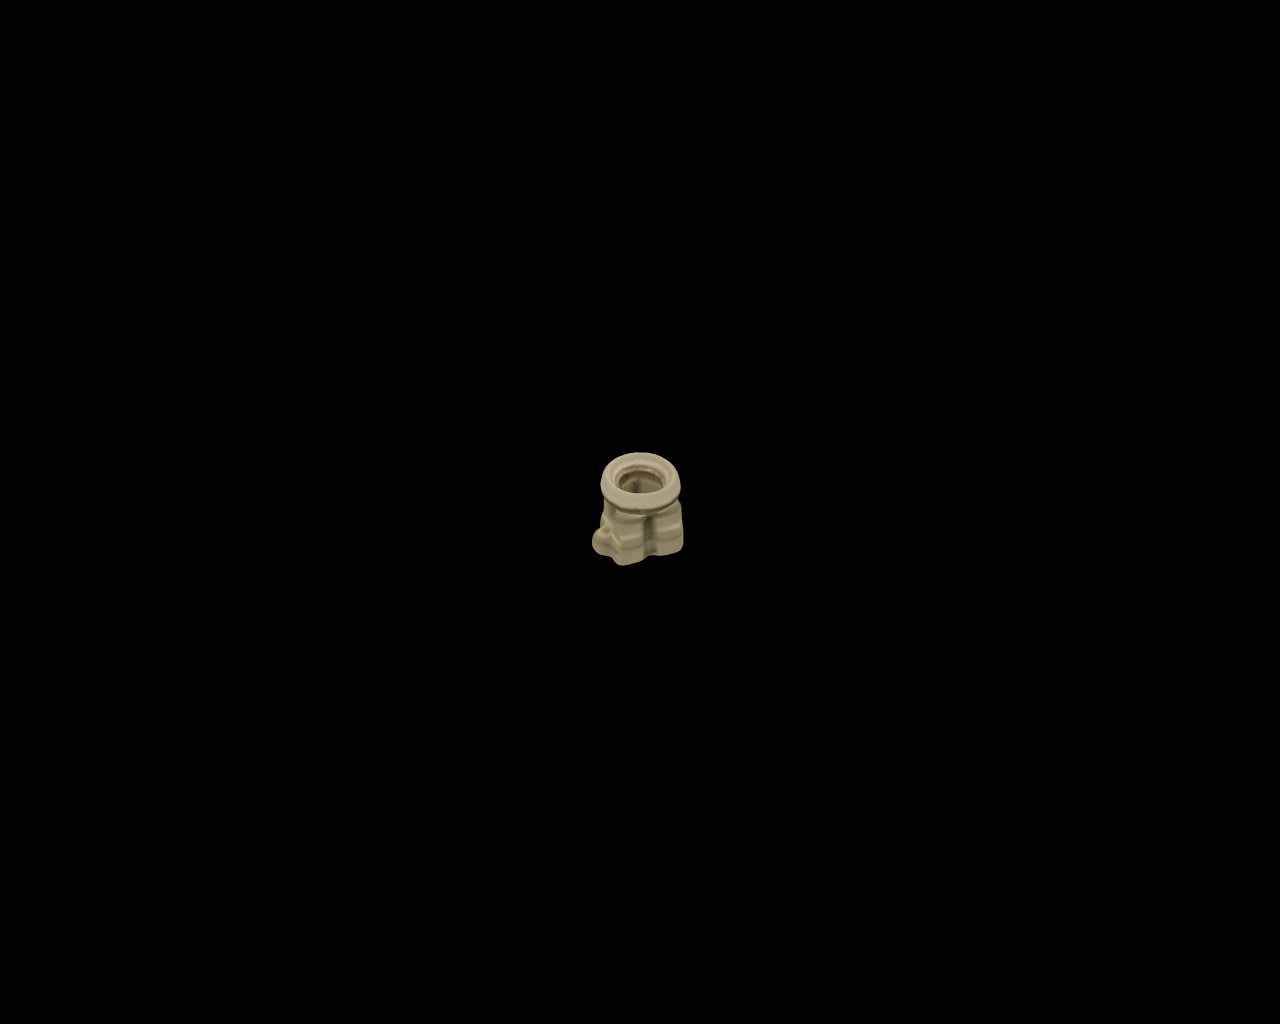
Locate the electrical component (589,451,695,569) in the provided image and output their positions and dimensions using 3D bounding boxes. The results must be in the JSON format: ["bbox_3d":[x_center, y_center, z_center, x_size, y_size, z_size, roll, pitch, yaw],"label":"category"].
[{"bbox_3d":[0.001,-0.003,0.650,0.066,0.055,0.048,-14,44,-15],"label":"electrical component"}]
